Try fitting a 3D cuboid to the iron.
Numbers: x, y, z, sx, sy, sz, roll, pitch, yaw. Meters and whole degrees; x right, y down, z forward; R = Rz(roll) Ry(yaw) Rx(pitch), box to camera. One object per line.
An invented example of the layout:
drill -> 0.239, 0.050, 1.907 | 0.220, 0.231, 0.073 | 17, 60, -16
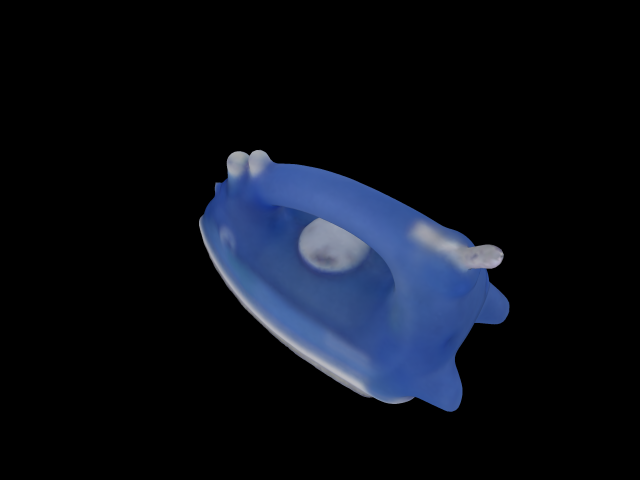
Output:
iron -> 0.004, 0.001, 0.400 | 0.257, 0.141, 0.119 | 27, 57, 20
